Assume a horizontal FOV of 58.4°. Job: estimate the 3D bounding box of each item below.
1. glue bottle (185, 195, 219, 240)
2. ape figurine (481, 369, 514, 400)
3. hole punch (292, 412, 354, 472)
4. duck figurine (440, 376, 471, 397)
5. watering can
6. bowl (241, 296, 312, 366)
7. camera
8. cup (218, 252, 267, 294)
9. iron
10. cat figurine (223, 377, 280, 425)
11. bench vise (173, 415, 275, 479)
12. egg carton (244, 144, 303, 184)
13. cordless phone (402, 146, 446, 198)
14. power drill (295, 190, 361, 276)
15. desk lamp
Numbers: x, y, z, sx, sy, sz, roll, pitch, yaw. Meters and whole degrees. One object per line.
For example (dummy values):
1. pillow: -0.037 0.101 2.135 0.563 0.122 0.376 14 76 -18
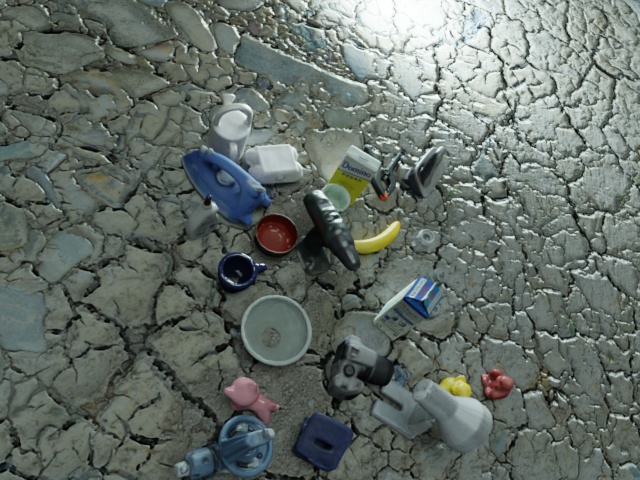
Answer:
1. glue bottle: -0.271 -0.060 1.346 0.078 0.173 0.037 -28 76 -29
2. ape figurine: 0.455 0.366 1.447 0.076 0.092 0.078 40 59 3
3. hole punch: 0.007 0.442 1.247 0.109 0.091 0.101 29 59 -4
4. duck figurine: 0.336 0.382 1.400 0.077 0.086 0.104 17 60 -11
5. watering can: -0.232 -0.292 1.462 0.101 0.194 0.173 -24 75 -28
6. bowl: -0.107 0.217 1.326 0.168 0.074 0.167 8 62 -16
7. camera: 0.103 0.306 1.343 0.137 0.100 0.143 22 60 -8
8. cup: -0.188 0.085 1.350 0.118 0.095 0.091 -9 68 -23
9. iron: -0.239 -0.160 1.425 0.258 0.141 0.119 39 59 1
10. cat figurine: -0.145 0.338 1.227 0.128 0.117 0.067 29 59 -4
11. bench vise: -0.170 0.423 1.117 0.208 0.219 0.121 -32 79 -30
12. egg carton: -0.123 -0.199 1.528 0.151 0.069 0.107 -9 68 -24
13. cordless phone: 0.328 -0.220 1.636 0.094 0.185 0.148 37 58 1
14. power drill: 0.013 0.005 1.396 0.076 0.208 0.229 -16 71 -26
15. desk lamp: 0.250 0.389 1.290 0.203 0.213 0.118 32 59 -3
